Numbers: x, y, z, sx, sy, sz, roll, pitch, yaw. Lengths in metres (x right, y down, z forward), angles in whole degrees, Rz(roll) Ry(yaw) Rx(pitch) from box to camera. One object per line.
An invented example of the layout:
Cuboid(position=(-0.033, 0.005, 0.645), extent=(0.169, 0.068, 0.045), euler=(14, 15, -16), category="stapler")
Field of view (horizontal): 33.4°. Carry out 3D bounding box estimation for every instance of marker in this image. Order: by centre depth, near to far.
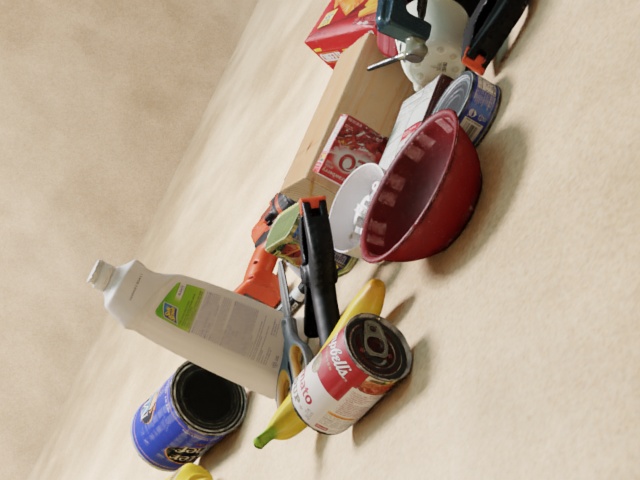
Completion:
Cuboid(position=(-0.037, 0.079, 1.319), extent=(0.121, 0.020, 0.020), euler=(-50, 19, 38), category="marker")

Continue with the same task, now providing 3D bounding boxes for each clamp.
Cuboid(position=(0.199, -0.264, 1.101), extent=(0.165, 0.036, 0.209), euler=(-38, 24, 58), category="clamp")
Cuboid(position=(-0.003, 0.040, 1.119), extent=(0.120, 0.039, 0.171), euler=(-178, 84, -73), category="clamp")

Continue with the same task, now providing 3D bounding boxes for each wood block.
Cuboid(position=(0.041, -0.135, 1.303), extent=(0.206, 0.090, 0.091), euler=(-67, 16, -18), category="wood block")

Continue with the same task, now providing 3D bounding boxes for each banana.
Cuboid(position=(0.009, 0.123, 1.029), extent=(0.198, 0.037, 0.069), euler=(-56, -8, 3), category="banana")

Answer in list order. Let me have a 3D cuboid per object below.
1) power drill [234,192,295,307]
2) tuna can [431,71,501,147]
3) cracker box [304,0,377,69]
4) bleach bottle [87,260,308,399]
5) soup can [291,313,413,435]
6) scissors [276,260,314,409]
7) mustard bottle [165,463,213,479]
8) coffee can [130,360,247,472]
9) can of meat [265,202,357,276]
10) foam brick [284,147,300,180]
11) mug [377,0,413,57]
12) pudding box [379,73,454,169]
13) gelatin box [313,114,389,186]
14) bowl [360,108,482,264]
Cuboid(position=(-0.059, 0.008, 1.452), extent=(0.185, 0.057, 0.187), euler=(-49, 16, 50), category="power drill")
Cuboid(position=(0.140, -0.123, 1.055), extent=(0.086, 0.033, 0.086), euler=(-55, 16, 24), category="tuna can")
Cuboid(position=(0.092, -0.331, 1.402), extent=(0.164, 0.072, 0.213), euler=(5, 61, 57), category="cracker box")
Cuboid(position=(-0.139, 0.084, 1.197), extent=(0.068, 0.250, 0.102), euler=(-44, 23, 50), category="bleach bottle")
Cuboid(position=(0.026, 0.120, 0.943), extent=(0.102, 0.068, 0.068), euler=(-50, 19, 41), category="soup can")
Cuboid(position=(-0.038, 0.115, 1.174), extent=(0.202, 0.016, 0.096), euler=(-113, 38, -55), category="scissors")
Cuboid(position=(-0.169, 0.317, 1.267), extent=(0.192, 0.058, 0.096), euler=(-44, 18, 51), category="mustard bottle")
Cuboid(position=(-0.167, 0.221, 1.342), extent=(0.141, 0.102, 0.102), euler=(-45, 23, 48), category="coffee can")
Cuboid(position=(-0.008, 0.002, 1.234), extent=(0.102, 0.084, 0.057), euler=(-29, 36, 64), category="can of meat")
Cuboid(position=(0.004, -0.085, 1.361), extent=(0.051, 0.078, 0.053), euler=(-67, 14, -14), category="foam brick")
Cuboid(position=(0.103, -0.267, 1.252), extent=(0.117, 0.093, 0.081), euler=(-126, 25, -45), category="mug")
Cuboid(position=(0.106, -0.112, 1.142), extent=(0.090, 0.039, 0.113), euler=(-32, 32, 63), category="pudding box")
Cuboid(position=(0.048, -0.089, 1.196), extent=(0.073, 0.089, 0.030), euler=(-62, 17, 0), category="gelatin box")
Cuboid(position=(0.102, -0.039, 0.991), extent=(0.162, 0.055, 0.162), euler=(-56, 16, 24), category="bowl")
